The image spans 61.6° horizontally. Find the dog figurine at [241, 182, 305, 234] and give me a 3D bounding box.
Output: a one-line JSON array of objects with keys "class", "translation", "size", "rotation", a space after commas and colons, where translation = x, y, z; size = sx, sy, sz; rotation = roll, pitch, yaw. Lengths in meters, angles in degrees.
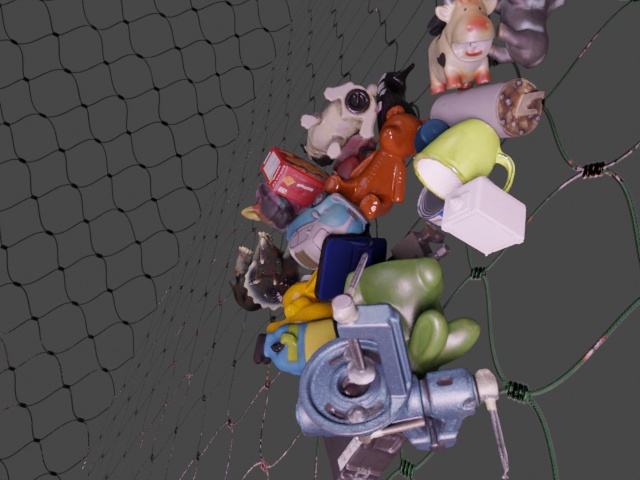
[{"class": "dog figurine", "translation": [-0.117, -0.087, 1.265], "size": [0.192, 0.219, 0.108], "rotation": [41, 99, 26]}]

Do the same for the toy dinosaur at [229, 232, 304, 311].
[{"class": "toy dinosaur", "translation": [-0.148, 0.102, 1.285], "size": [0.404, 0.131, 0.192], "rotation": [-44, 27, 53]}]

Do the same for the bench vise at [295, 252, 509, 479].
[{"class": "bench vise", "translation": [0.070, 0.138, 0.547], "size": [0.224, 0.240, 0.129], "rotation": [-3, 43, 17]}]

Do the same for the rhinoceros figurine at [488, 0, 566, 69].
[{"class": "rhinoceros figurine", "translation": [0.303, -0.346, 0.779], "size": [0.073, 0.112, 0.190], "rotation": [69, -149, -80]}]

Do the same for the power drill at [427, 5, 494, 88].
[{"class": "power drill", "translation": [0.260, -0.374, 0.962], "size": [0.232, 0.086, 0.207], "rotation": [-23, 36, 55]}]

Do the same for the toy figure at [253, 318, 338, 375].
[{"class": "toy figure", "translation": [-0.008, 0.158, 0.814], "size": [0.082, 0.180, 0.089], "rotation": [-47, -45, -71]}]

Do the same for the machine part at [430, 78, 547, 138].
[{"class": "machine part", "translation": [0.234, -0.184, 0.781], "size": [0.079, 0.079, 0.243], "rotation": [-64, 22, -2]}]

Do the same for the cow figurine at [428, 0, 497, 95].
[{"class": "cow figurine", "translation": [0.207, -0.286, 0.786], "size": [0.195, 0.086, 0.127], "rotation": [-84, -17, -81]}]

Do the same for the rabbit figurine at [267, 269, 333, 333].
[{"class": "rabbit figurine", "translation": [-0.022, 0.121, 0.949], "size": [0.162, 0.122, 0.173], "rotation": [-54, 23, 7]}]

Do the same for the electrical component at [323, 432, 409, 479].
[{"class": "electrical component", "translation": [0.056, 0.239, 0.709], "size": [0.115, 0.058, 0.134], "rotation": [-57, 22, 21]}]

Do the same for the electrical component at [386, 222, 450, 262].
[{"class": "electrical component", "translation": [0.146, 0.020, 0.796], "size": [0.102, 0.045, 0.078], "rotation": [-52, 52, 33]}]

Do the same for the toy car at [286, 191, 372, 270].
[{"class": "toy car", "translation": [-0.002, -0.003, 0.907], "size": [0.162, 0.109, 0.103], "rotation": [-27, 24, 44]}]

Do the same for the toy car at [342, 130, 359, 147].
[{"class": "toy car", "translation": [0.069, -0.254, 1.187], "size": [0.201, 0.073, 0.056], "rotation": [118, 143, -70]}]

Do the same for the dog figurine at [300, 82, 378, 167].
[{"class": "dog figurine", "translation": [0.040, -0.232, 1.080], "size": [0.172, 0.121, 0.190], "rotation": [-30, 4, 0]}]

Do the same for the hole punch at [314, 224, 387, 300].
[{"class": "hole punch", "translation": [0.066, 0.051, 0.836], "size": [0.092, 0.116, 0.142], "rotation": [15, 103, 41]}]

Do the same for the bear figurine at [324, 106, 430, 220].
[{"class": "bear figurine", "translation": [0.113, -0.140, 0.941], "size": [0.120, 0.132, 0.195], "rotation": [35, 109, 27]}]

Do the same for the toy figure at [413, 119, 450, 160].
[{"class": "toy figure", "translation": [0.176, -0.135, 0.837], "size": [0.154, 0.058, 0.064], "rotation": [53, -147, -74]}]

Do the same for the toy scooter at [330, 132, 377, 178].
[{"class": "toy scooter", "translation": [0.079, -0.162, 1.122], "size": [0.135, 0.075, 0.184], "rotation": [-57, 17, 11]}]

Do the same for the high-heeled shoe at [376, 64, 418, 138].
[{"class": "high-heeled shoe", "translation": [0.135, -0.255, 1.100], "size": [0.145, 0.086, 0.249], "rotation": [-35, 32, 61]}]

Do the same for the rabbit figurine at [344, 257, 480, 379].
[{"class": "rabbit figurine", "translation": [0.122, 0.115, 0.682], "size": [0.159, 0.121, 0.170], "rotation": [-21, 65, 50]}]
